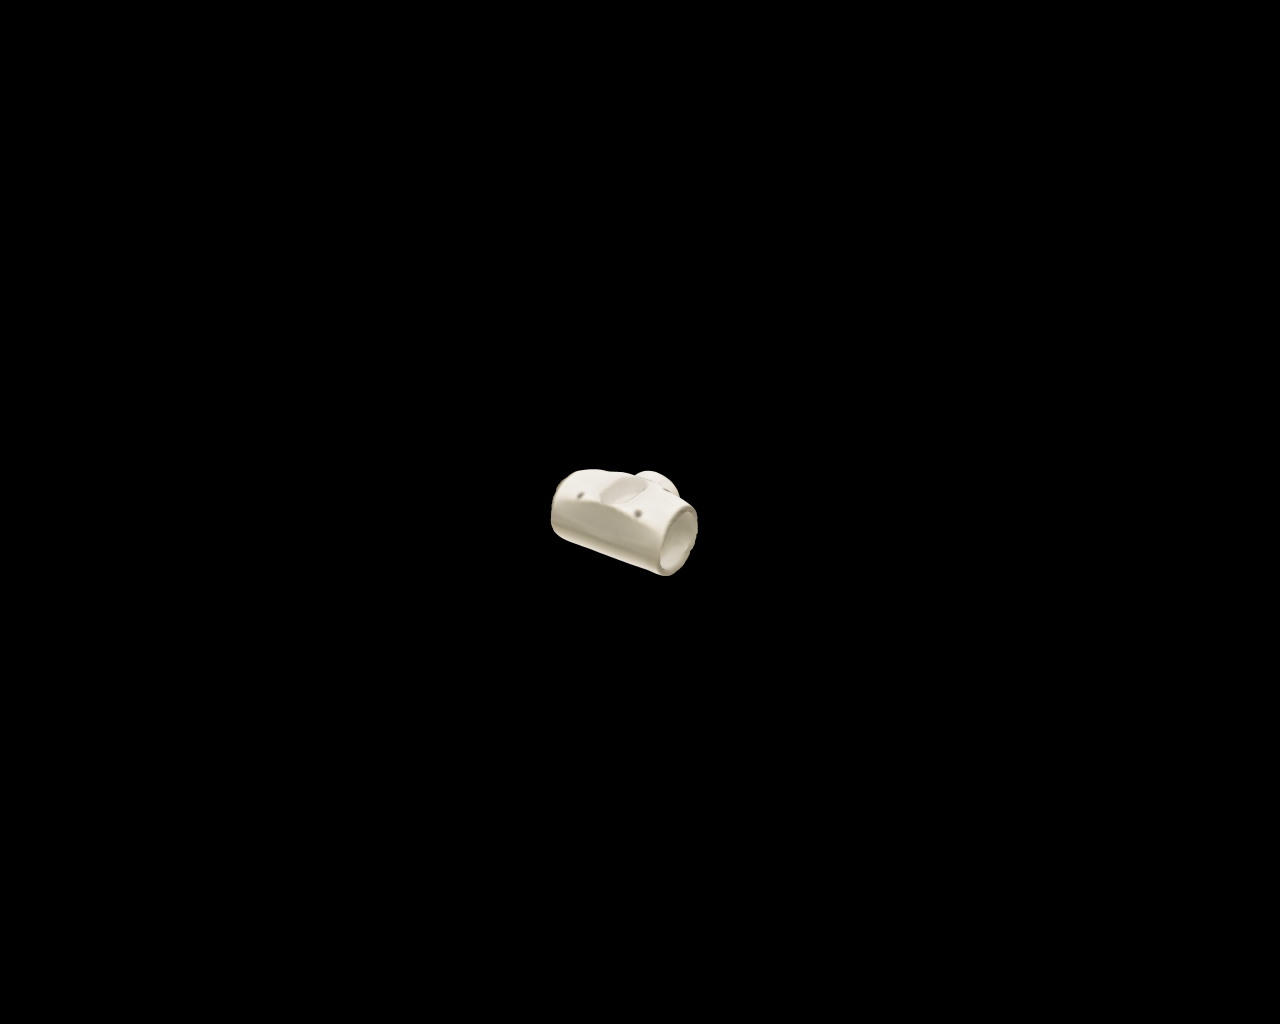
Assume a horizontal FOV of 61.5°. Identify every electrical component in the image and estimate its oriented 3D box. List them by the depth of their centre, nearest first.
[{"bbox_3d":[0.001,-0.003,0.650,0.077,0.043,0.079,20,36,29],"label":"electrical component"}]
